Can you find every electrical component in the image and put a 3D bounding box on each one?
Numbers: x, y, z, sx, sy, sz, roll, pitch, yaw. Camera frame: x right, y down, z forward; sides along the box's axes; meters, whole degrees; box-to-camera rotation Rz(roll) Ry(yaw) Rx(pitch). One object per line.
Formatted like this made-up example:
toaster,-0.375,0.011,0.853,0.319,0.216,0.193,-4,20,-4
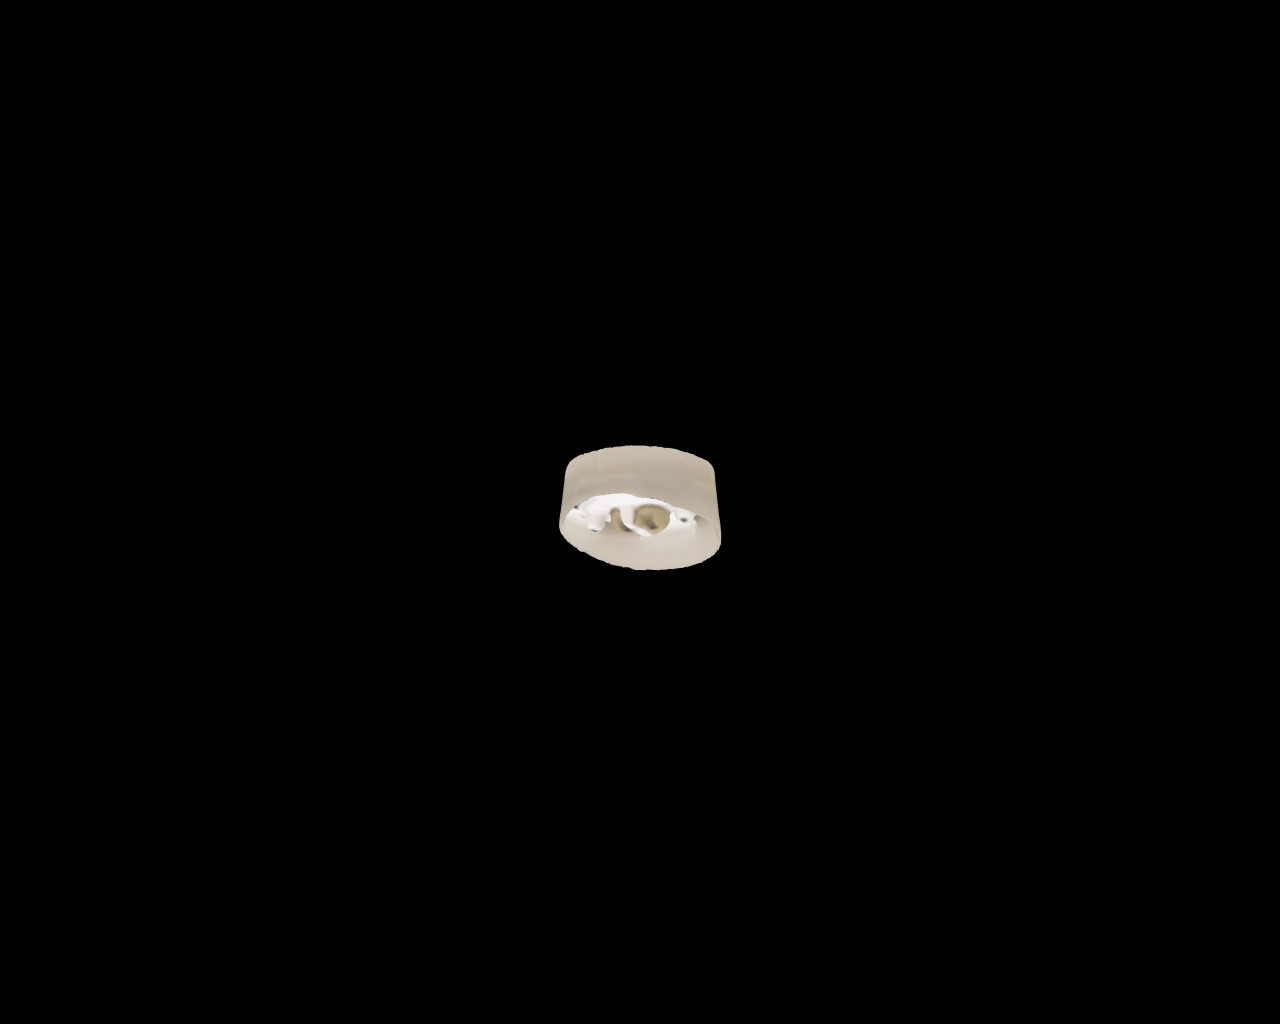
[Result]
electrical component,0.001,-0.003,0.650,0.099,0.064,0.099,0,-15,0
